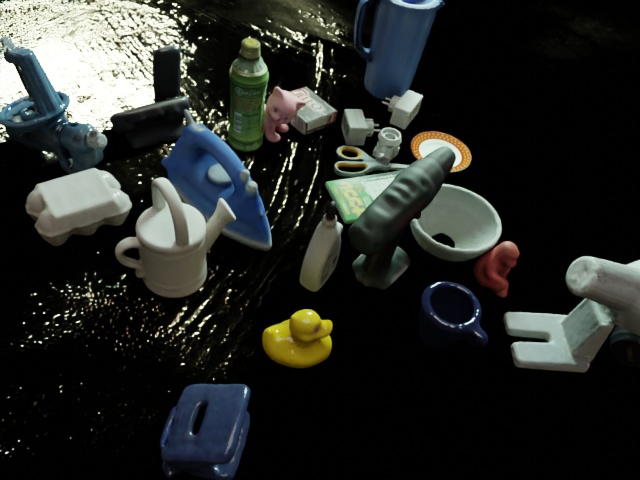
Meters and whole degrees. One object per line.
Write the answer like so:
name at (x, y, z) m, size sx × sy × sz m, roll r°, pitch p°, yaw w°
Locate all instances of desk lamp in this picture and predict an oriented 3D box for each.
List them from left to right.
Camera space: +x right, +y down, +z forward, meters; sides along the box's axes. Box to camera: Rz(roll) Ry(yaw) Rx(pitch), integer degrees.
desk lamp at (0.414, 0.107, 0.852) m, size 0.203 × 0.213 × 0.118 m, roll 4°, pitch 48°, yaw -7°

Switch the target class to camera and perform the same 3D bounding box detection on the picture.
camera at (0.509, 0.127, 0.929) m, size 0.143 × 0.101 × 0.137 m, roll 33°, pitch 51°, yaw 18°

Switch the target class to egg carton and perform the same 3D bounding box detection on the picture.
egg carton at (-0.393, -0.056, 0.935) m, size 0.151 × 0.069 × 0.107 m, roll -24°, pitch 57°, yaw -29°

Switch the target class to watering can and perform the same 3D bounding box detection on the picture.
watering can at (-0.213, -0.014, 0.848) m, size 0.100 × 0.194 × 0.173 m, roll 34°, pitch 51°, yaw 19°

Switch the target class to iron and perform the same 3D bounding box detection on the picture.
iron at (-0.162, -0.106, 0.977) m, size 0.119 × 0.141 × 0.257 m, roll -32°, pitch 61°, yaw -33°

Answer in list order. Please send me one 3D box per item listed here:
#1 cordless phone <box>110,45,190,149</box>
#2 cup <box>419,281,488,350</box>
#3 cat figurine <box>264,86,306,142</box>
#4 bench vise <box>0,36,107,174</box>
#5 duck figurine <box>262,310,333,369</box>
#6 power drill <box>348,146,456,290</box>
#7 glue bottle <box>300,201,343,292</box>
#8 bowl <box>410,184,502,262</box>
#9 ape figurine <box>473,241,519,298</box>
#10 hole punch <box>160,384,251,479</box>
cordless phone at (-0.319, -0.275, 1.068) m, size 0.148 × 0.185 × 0.094 m, roll -27°, pitch 58°, yaw -30°
cup at (0.197, 0.133, 0.866) m, size 0.092 × 0.095 × 0.117 m, roll -28°, pitch 59°, yaw -31°
cat figurine at (-0.096, -0.267, 1.150) m, size 0.127 × 0.118 × 0.067 m, roll 25°, pitch 49°, yaw 12°
bench vise at (-0.455, -0.231, 0.977) m, size 0.207 × 0.220 × 0.121 m, roll 11°, pitch 47°, yaw -1°
duck figurine at (-0.030, 0.134, 0.826) m, size 0.104 × 0.086 × 0.077 m, roll 3°, pitch 48°, yaw -8°
power drill at (0.123, -0.026, 0.917) m, size 0.075 × 0.208 × 0.230 m, roll 35°, pitch 51°, yaw 20°
glue bottle at (0.008, 0.003, 0.891) m, size 0.037 × 0.173 × 0.078 m, roll 29°, pitch 50°, yaw 15°
bowl at (0.231, -0.018, 1.022) m, size 0.167 × 0.075 × 0.167 m, roll 6°, pitch 48°, yaw -6°
ape figurine at (0.307, 0.040, 0.972) m, size 0.076 × 0.092 × 0.078 m, roll 40°, pitch 53°, yaw 23°
hole punch at (-0.142, 0.234, 0.710) m, size 0.101 × 0.091 × 0.108 m, roll 12°, pitch 47°, yaw 0°
